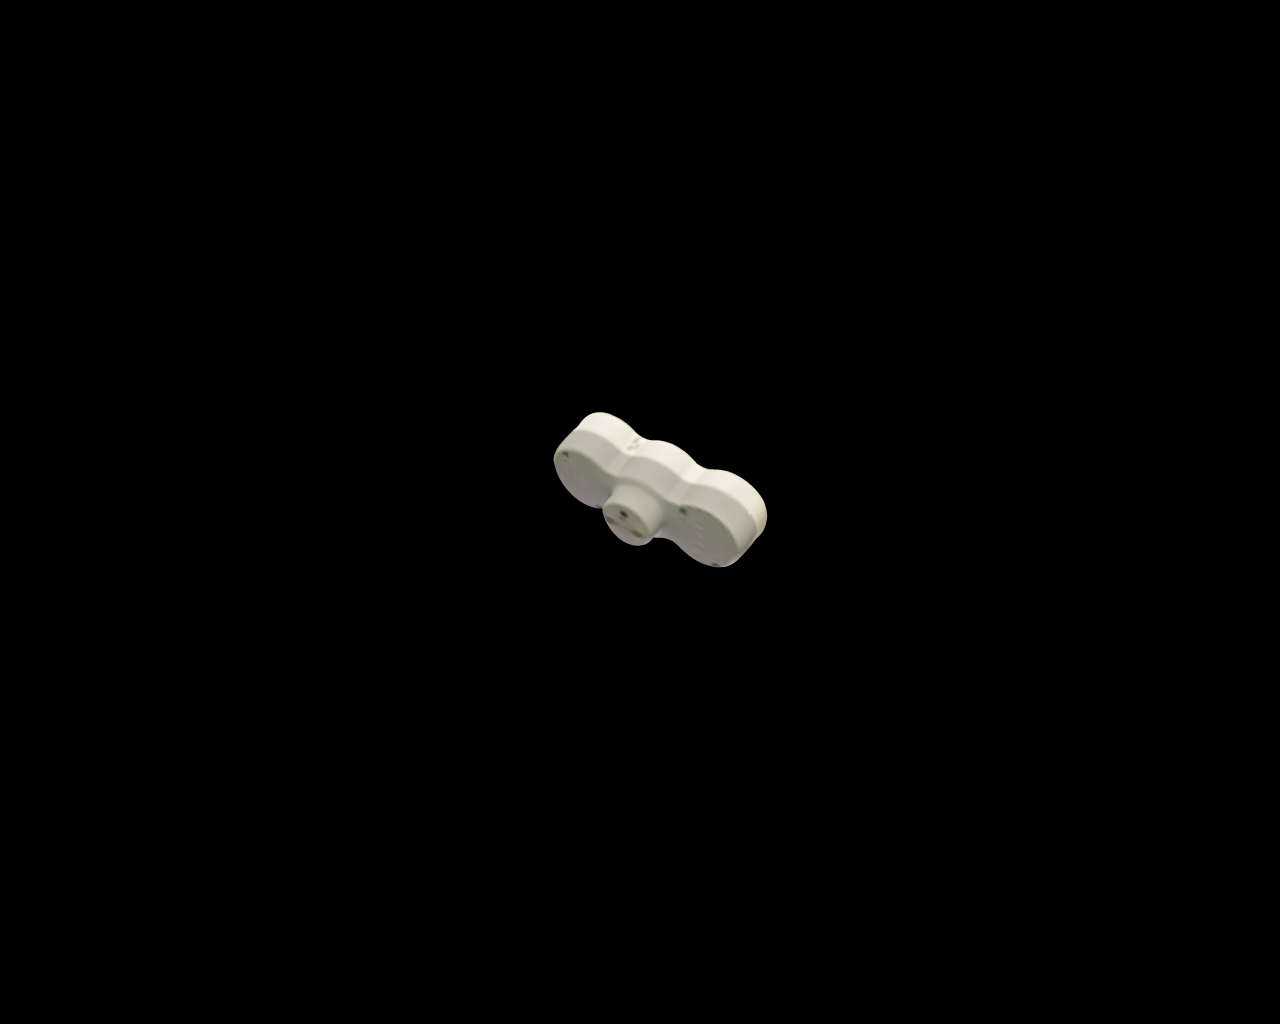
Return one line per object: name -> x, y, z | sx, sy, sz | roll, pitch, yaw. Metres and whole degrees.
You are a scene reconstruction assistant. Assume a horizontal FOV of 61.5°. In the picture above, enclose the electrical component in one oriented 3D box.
electrical component -> 0.001, -0.003, 0.650 | 0.138, 0.052, 0.074 | 27, 53, 22
